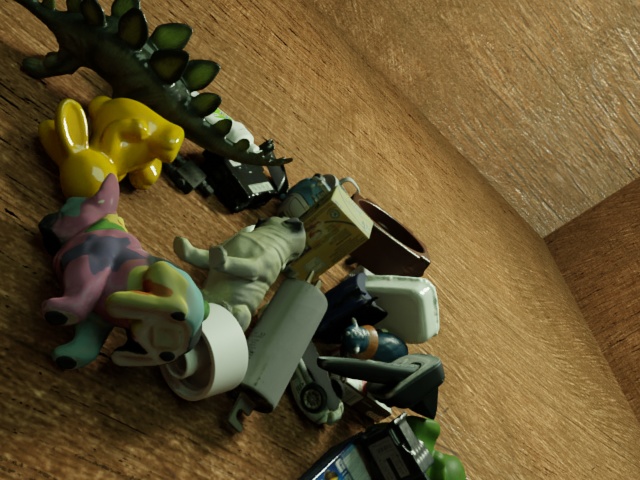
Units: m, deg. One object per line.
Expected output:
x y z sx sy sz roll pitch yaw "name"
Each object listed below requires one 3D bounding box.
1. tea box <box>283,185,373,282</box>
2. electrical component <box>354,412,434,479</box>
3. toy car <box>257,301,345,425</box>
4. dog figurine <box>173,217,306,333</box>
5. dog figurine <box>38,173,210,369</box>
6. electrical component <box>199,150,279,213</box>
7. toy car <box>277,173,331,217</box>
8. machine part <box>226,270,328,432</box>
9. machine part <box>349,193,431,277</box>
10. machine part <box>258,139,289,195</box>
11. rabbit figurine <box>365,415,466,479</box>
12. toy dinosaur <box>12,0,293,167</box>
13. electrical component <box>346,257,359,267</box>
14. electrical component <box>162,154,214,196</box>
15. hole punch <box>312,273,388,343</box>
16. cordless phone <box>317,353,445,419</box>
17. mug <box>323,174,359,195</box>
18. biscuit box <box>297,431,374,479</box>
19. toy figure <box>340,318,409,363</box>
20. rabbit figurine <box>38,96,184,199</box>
-0.002 -0.003 0.940 0.098 0.169 0.068 46 27 -13 "tea box"
0.107 0.296 0.705 0.047 0.075 0.119 -2 63 -59 "electrical component"
-0.027 0.180 0.800 0.073 0.056 0.202 8 50 -62 "toy car"
-0.093 0.058 0.737 0.121 0.172 0.190 24 21 36 "dog figurine"
-0.218 0.022 0.596 0.192 0.108 0.219 -1 45 -8 "dog figurine"
-0.152 -0.119 0.977 0.134 0.058 0.115 55 25 8 "electrical component"
-0.028 -0.056 1.033 0.103 0.162 0.109 -36 94 -19 "toy car"
-0.057 0.136 0.714 0.079 0.079 0.243 43 53 -16 "machine part"
0.123 0.002 1.110 0.201 0.087 0.201 37 16 -6 "machine part"
-0.090 -0.141 1.081 0.138 0.039 0.084 66 12 -54 "machine part"
0.166 0.356 0.806 0.170 0.121 0.159 30 40 -32 "rabbit figurine"
-0.258 -0.230 0.797 0.471 0.198 0.105 38 32 -22 "toy dinosaur"
0.103 0.068 1.163 0.102 0.045 0.078 30 62 -31 "electrical component"
-0.219 -0.104 0.893 0.094 0.021 0.063 46 27 -11 "electrical component"
0.039 0.110 0.914 0.115 0.142 0.092 31 32 -61 "hole punch"
0.078 0.200 0.802 0.184 0.146 0.088 12 81 -7 "cordless phone"
0.039 -0.091 1.199 0.107 0.109 0.081 46 16 -41 "mug"
0.006 0.314 0.671 0.059 0.063 0.202 58 28 12 "biscuit box"
0.086 0.176 0.894 0.154 0.058 0.064 24 26 -38 "toy figure"
-0.282 -0.113 0.707 0.162 0.122 0.173 44 46 -30 "rabbit figurine"
